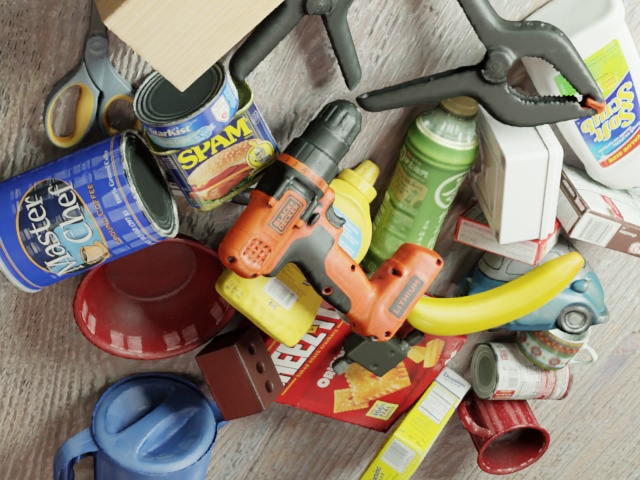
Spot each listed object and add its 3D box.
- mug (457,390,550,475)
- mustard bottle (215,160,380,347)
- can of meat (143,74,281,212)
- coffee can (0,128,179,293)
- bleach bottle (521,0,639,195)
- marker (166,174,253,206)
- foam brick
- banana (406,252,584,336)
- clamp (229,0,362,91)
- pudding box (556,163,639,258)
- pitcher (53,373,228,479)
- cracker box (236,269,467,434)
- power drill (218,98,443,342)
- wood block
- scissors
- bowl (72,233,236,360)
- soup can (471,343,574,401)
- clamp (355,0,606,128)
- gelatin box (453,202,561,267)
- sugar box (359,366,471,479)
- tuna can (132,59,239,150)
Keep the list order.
[{"bbox_3d":[0.213,0.224,1.300,0.117,0.081,0.093,18,122,-31],"label":"mug"},{"bbox_3d":[-0.007,0.001,1.023,0.096,0.058,0.191,41,82,-14],"label":"mustard bottle"},{"bbox_3d":[-0.093,-0.084,0.950,0.102,0.057,0.084,-30,135,-2],"label":"can of meat"},{"bbox_3d":[-0.209,-0.025,0.932,0.140,0.103,0.102,-21,133,10],"label":"coffee can"},{"bbox_3d":[0.279,-0.129,1.027,0.103,0.068,0.250,-30,134,15],"label":"bleach bottle"},{"bbox_3d":[-0.115,-0.048,1.006,0.121,0.020,0.020,8,127,-23],"label":"marker"},{"bbox_3d":[-0.080,0.134,1.076,0.051,0.053,0.078,-19,102,26],"label":"foam brick"},{"bbox_3d":[0.169,0.060,1.072,0.197,0.037,0.069,-12,135,-2],"label":"banana"},{"bbox_3d":[-0.015,-0.198,0.891,0.120,0.039,0.171,-10,128,-20],"label":"clamp"},{"bbox_3d":[0.289,-0.030,1.097,0.113,0.090,0.039,16,122,-28],"label":"pudding box"},{"bbox_3d":[-0.202,0.275,1.192,0.149,0.144,0.243,21,132,8],"label":"pitcher"},{"bbox_3d":[0.027,0.115,1.157,0.213,0.072,0.164,21,121,-30],"label":"cracker box"},{"bbox_3d":[0.023,-0.009,0.970,0.187,0.057,0.184,39,86,-24],"label":"power drill"},{"bbox_3d":[-0.068,-0.225,0.808,0.206,0.090,0.090,-40,130,12],"label":"wood block"},{"bbox_3d":[-0.172,-0.155,0.898,0.096,0.016,0.202,14,125,-29],"label":"scissors"},{"bbox_3d":[-0.162,0.044,1.047,0.162,0.055,0.162,-9,132,-10],"label":"bowl"},{"bbox_3d":[0.238,0.155,1.258,0.102,0.068,0.069,3,129,-18],"label":"soup can"},{"bbox_3d":[0.143,-0.147,0.926,0.210,0.036,0.165,28,115,-4],"label":"clamp"},{"bbox_3d":[0.188,-0.009,1.069,0.089,0.073,0.030,18,116,23],"label":"gelatin box"},{"bbox_3d":[0.109,0.220,1.218,0.048,0.176,0.093,36,119,7],"label":"sugar box"},{"bbox_3d":[-0.113,-0.116,0.902,0.086,0.086,0.033,-24,134,4],"label":"tuna can"}]
